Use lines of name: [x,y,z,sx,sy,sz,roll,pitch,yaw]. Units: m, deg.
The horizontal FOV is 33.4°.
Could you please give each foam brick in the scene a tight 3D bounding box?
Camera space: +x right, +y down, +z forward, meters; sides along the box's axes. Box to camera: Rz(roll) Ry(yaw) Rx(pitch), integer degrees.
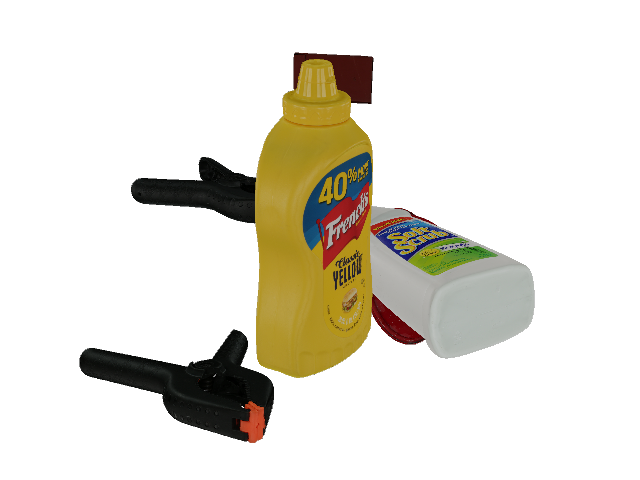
foam brick: [0.013,-0.176,1.155,0.078,0.051,0.053,0,11,-14]

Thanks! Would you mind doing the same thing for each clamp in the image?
clamp: [-0.096,-0.044,1.035,0.172,0.039,0.120,17,30,38]
clamp: [-0.094,0.121,0.931,0.164,0.036,0.210,-8,17,-36]

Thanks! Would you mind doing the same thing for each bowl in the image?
bowl: [0.117,0.038,1.231,0.055,0.162,0.161,-11,-7,40]

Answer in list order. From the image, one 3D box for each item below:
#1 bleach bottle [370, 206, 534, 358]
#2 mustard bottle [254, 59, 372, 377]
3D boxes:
bleach bottle: [0.073,0.020,0.929,0.102,0.068,0.251,-14,22,-23]
mustard bottle: [-0.003,-0.017,0.666,0.058,0.192,0.096,16,28,32]
